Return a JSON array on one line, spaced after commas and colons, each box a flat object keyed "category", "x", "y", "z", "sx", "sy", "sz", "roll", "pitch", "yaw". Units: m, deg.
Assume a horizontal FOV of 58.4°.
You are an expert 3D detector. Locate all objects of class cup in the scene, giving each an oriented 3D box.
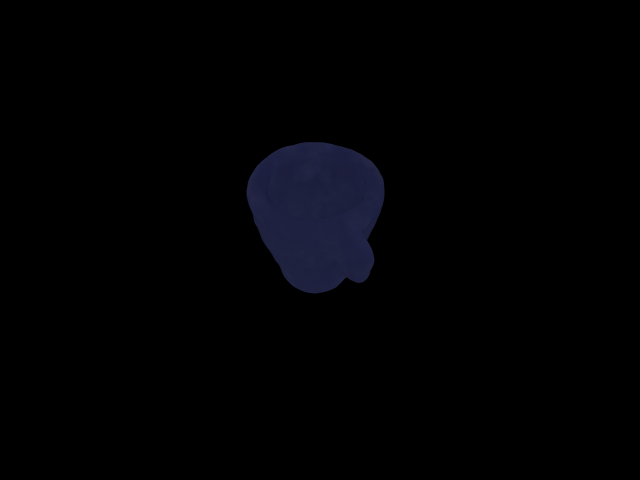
[{"category": "cup", "x": 0.004, "y": 0.001, "z": 0.400, "sx": 0.092, "sy": 0.095, "sz": 0.117, "roll": -20, "pitch": 50, "yaw": -17}]
